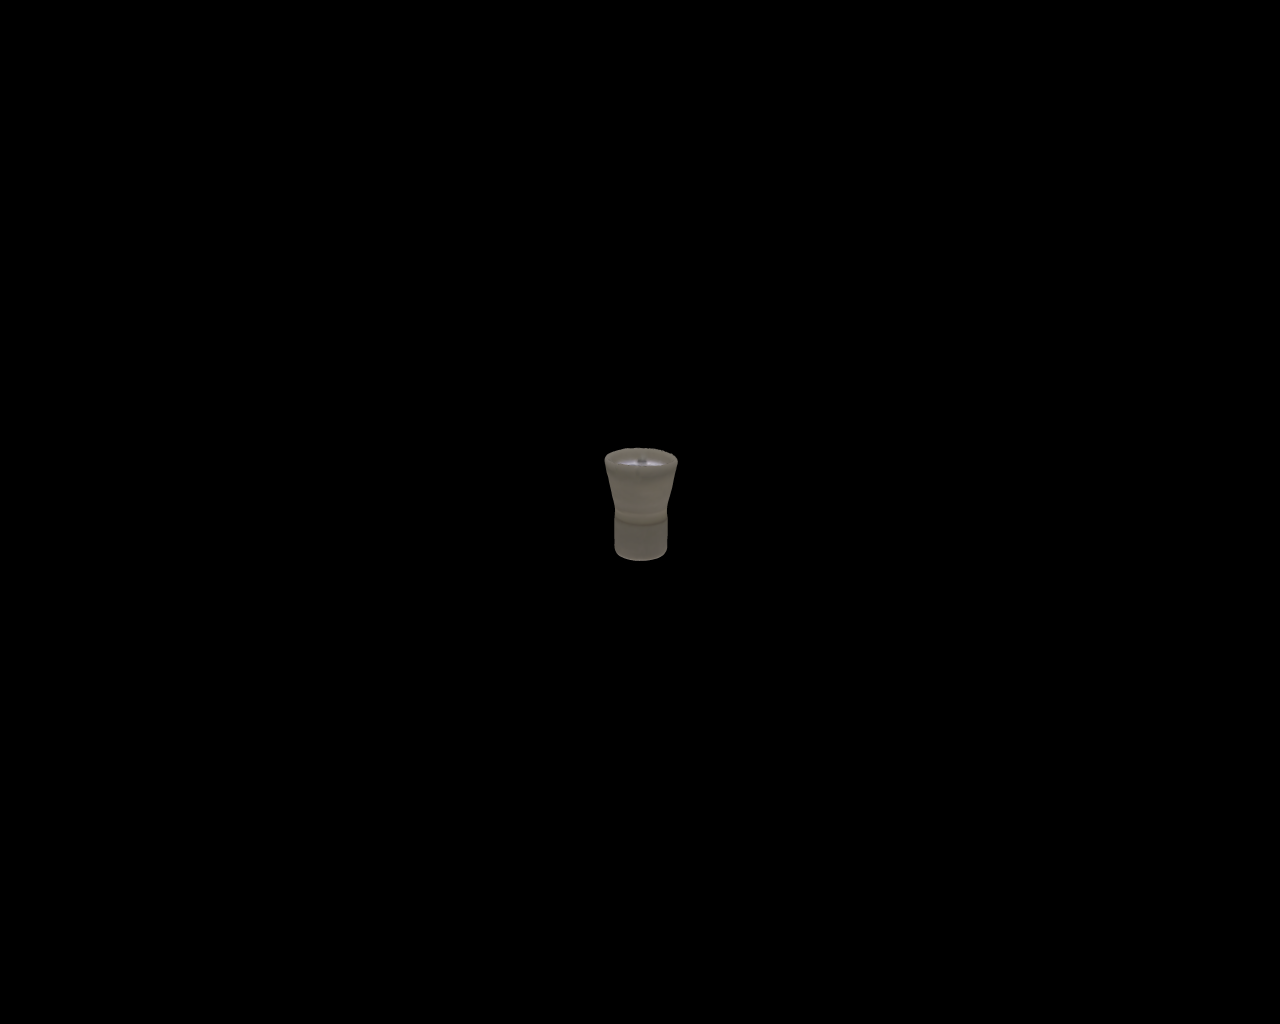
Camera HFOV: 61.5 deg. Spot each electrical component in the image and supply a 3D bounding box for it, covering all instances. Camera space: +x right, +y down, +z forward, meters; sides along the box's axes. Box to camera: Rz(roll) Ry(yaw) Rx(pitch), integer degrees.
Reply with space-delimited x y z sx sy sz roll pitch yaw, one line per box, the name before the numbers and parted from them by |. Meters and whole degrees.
electrical component | 0.001 -0.003 0.650 0.044 0.065 0.044 0 19 0
